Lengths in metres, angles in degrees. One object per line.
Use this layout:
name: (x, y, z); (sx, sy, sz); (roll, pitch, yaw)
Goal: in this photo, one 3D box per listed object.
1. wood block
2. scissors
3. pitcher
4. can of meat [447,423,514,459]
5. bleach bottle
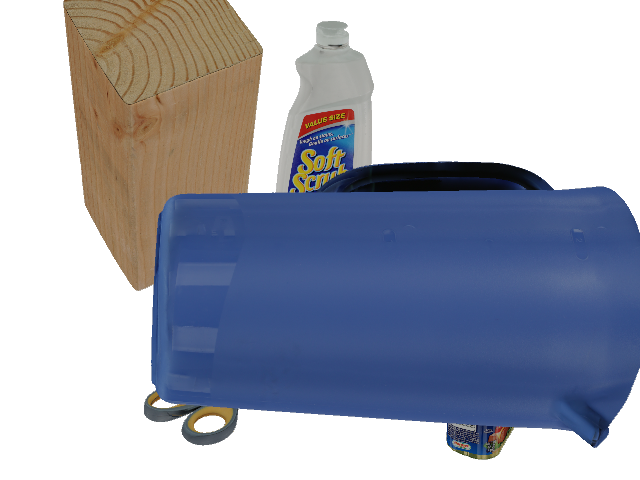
wood block: (-0.104, -0.068, 0.701); (0.090, 0.090, 0.206); (-24, -26, -21)
scissors: (-0.067, 0.147, 1.018); (0.201, 0.016, 0.096); (-11, 32, -28)
pitcher: (0.035, 0.026, 0.568); (0.242, 0.145, 0.149); (2, 3, -7)
can of meat: (0.156, 0.145, 1.007); (0.058, 0.084, 0.101); (11, 28, 26)
bleach bottle: (0.000, -0.092, 1.062); (0.102, 0.251, 0.068); (6, 27, 9)
